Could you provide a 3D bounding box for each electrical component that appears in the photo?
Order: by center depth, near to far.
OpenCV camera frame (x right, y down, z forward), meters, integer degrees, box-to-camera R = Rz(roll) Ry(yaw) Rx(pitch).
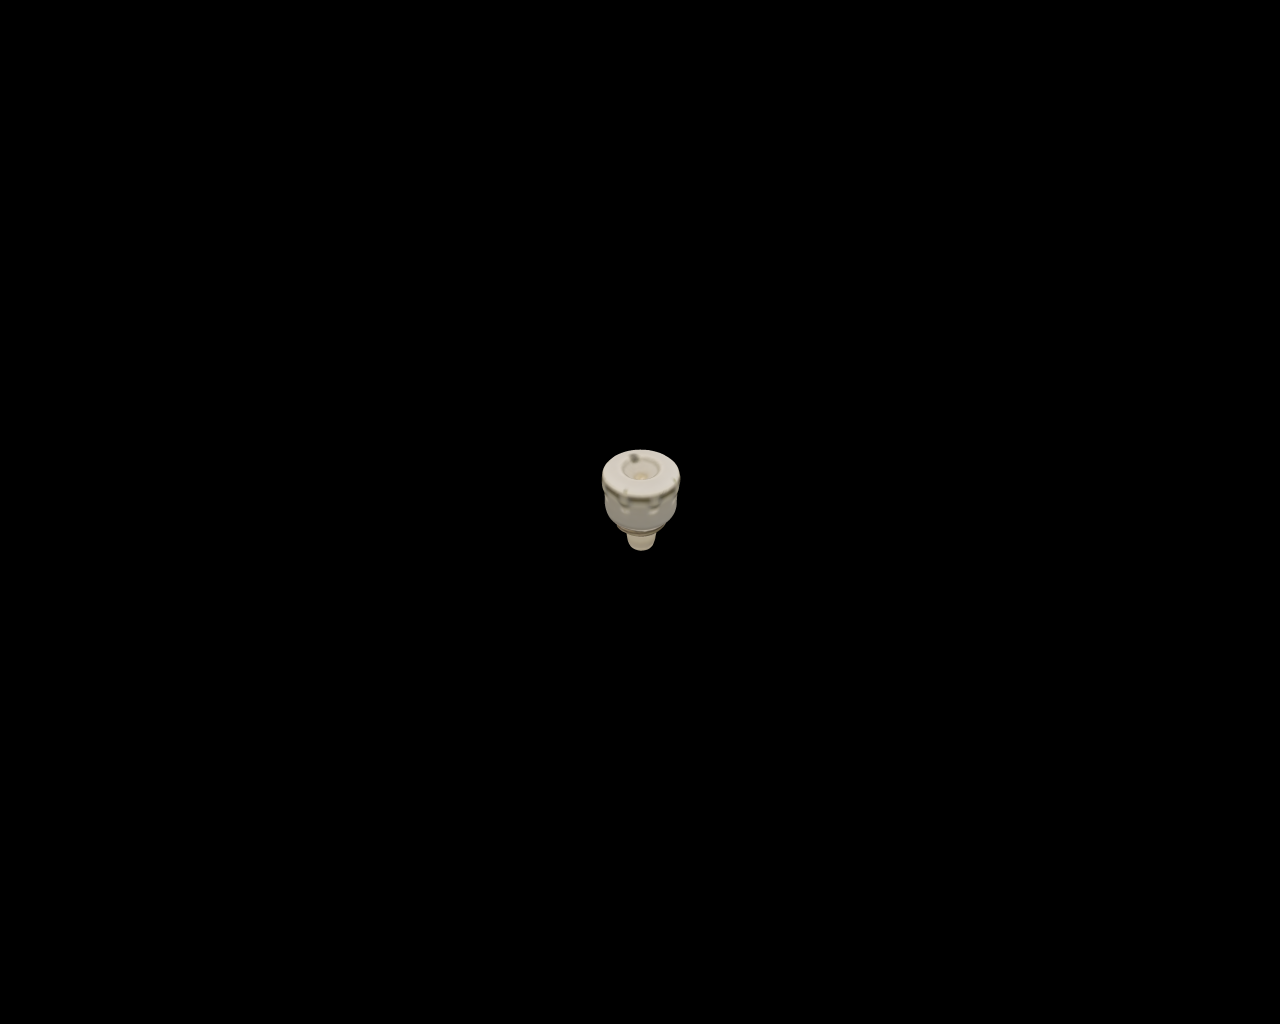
[{"bbox_3d":[0.001,-0.003,0.650,0.048,0.062,0.048,0,39,0],"label":"electrical component"}]
